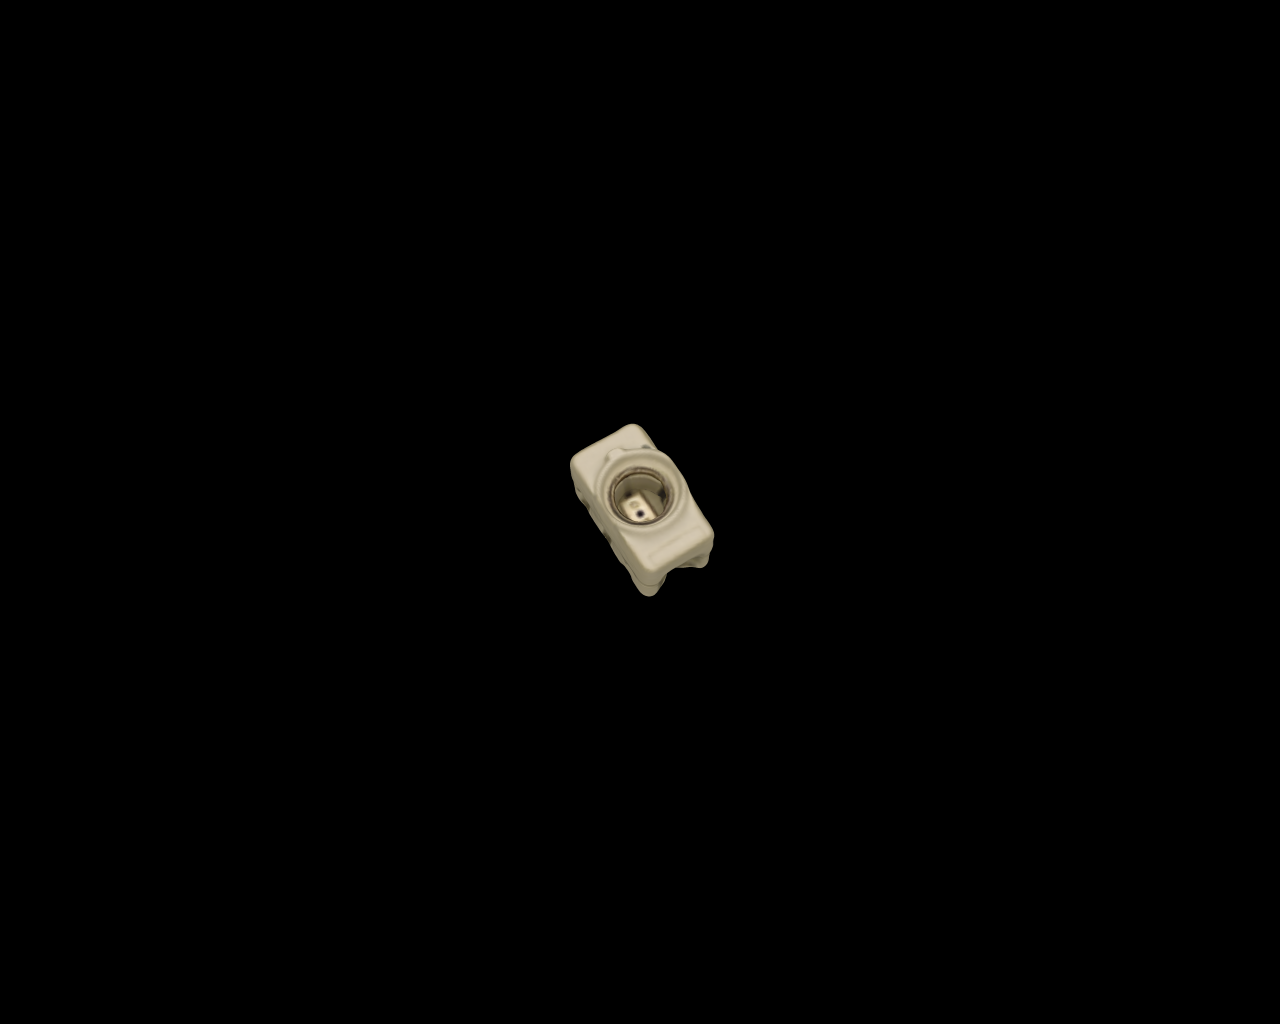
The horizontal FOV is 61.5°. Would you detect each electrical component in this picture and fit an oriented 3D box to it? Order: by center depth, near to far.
[{"bbox_3d":[0.001,-0.003,0.650,0.050,0.089,0.055,-30,-19,-12],"label":"electrical component"}]
